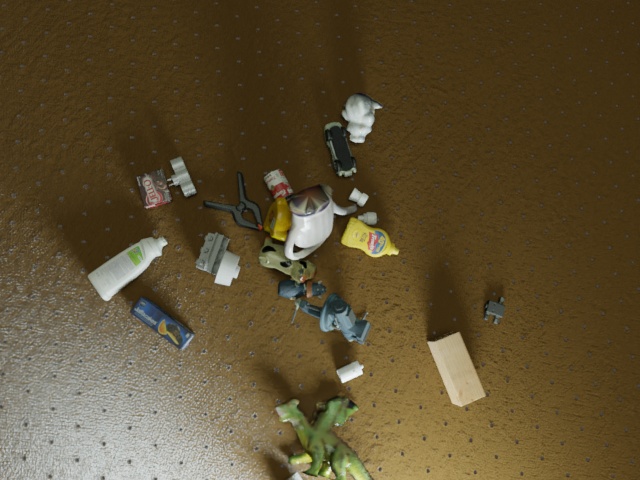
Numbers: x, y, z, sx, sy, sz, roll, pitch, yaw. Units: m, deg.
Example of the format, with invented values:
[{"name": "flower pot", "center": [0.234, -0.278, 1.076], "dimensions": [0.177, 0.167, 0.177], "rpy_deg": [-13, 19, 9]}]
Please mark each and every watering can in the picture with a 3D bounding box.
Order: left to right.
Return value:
[{"name": "watering can", "center": [0.005, -0.081, 1.615], "dimensions": [0.105, 0.219, 0.353], "rpy_deg": [27, 50, 28]}]

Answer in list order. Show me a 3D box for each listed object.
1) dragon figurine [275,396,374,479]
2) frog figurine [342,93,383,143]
[{"name": "dragon figurine", "center": [0.050, 0.596, 1.547], "dimensions": [0.410, 0.120, 0.247], "rpy_deg": [19, 68, -1]}, {"name": "frog figurine", "center": [0.130, -0.426, 1.796], "dimensions": [0.138, 0.121, 0.160], "rpy_deg": [26, 84, 35]}]
